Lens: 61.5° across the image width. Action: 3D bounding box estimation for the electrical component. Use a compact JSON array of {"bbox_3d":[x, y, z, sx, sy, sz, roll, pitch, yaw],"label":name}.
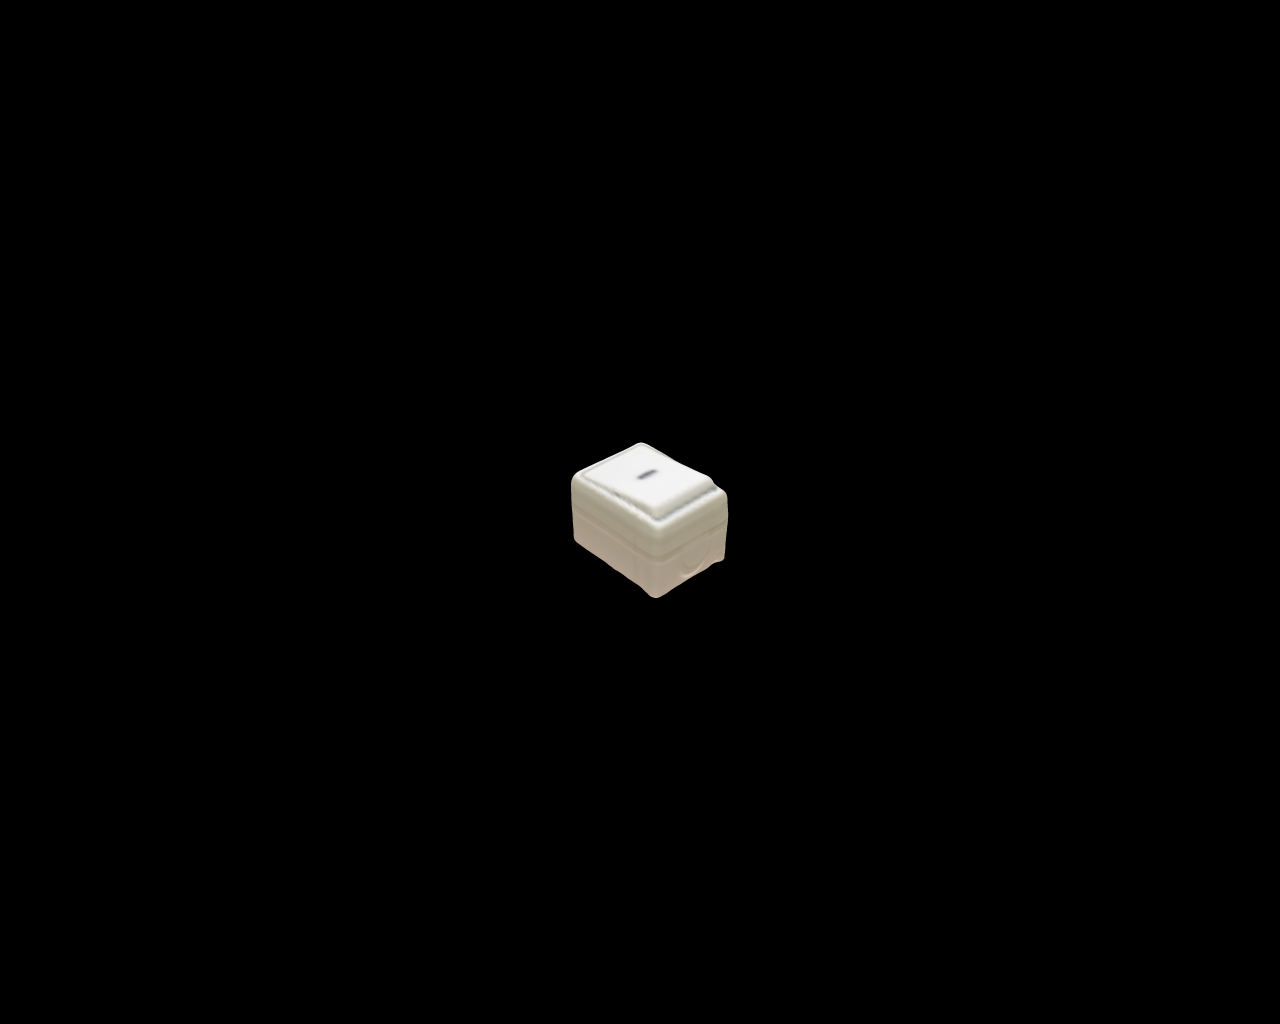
[{"bbox_3d":[0.001,-0.003,0.650,0.062,0.061,0.096,-27,44,-33],"label":"electrical component"}]
